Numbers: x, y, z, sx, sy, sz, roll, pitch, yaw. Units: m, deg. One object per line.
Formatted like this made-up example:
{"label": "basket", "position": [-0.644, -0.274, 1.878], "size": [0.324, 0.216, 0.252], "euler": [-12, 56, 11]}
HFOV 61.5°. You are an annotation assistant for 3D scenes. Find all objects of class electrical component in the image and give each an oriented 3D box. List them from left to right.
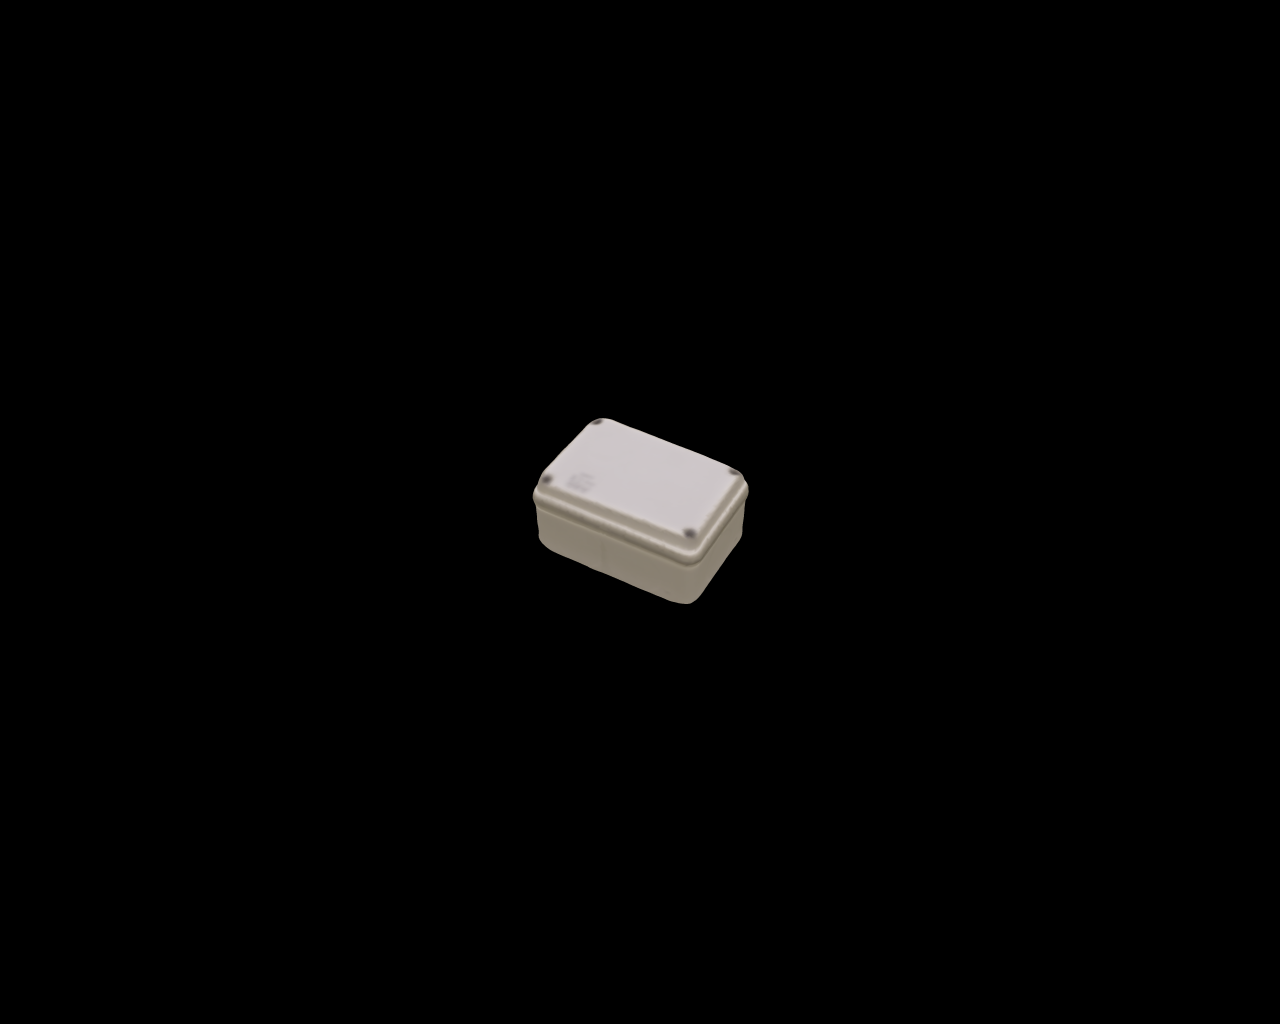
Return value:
{"label": "electrical component", "position": [0.001, -0.003, 0.650], "size": [0.113, 0.057, 0.078], "euler": [22, 49, 21]}
